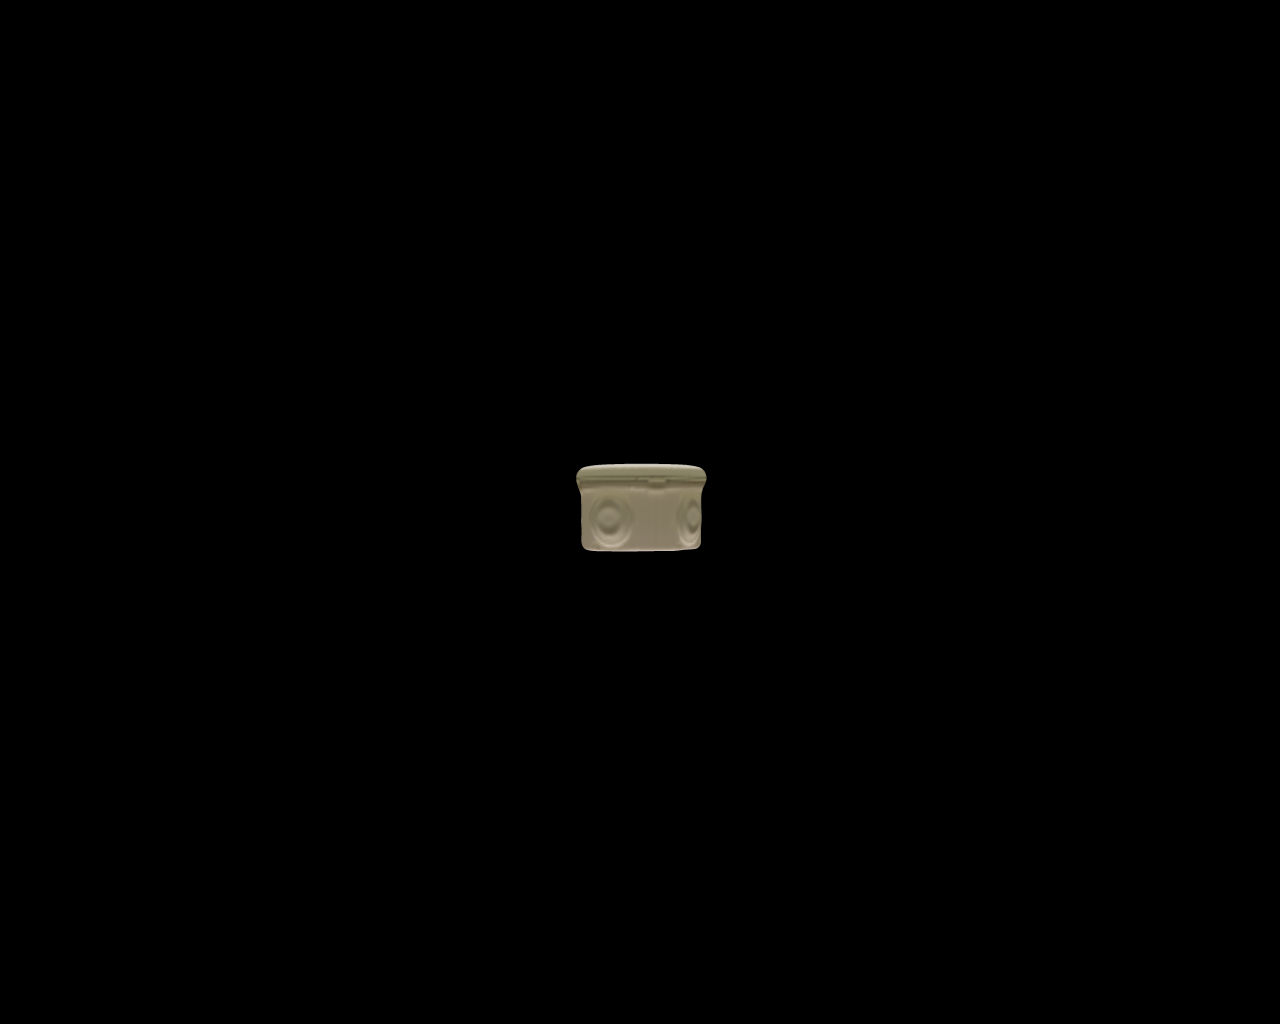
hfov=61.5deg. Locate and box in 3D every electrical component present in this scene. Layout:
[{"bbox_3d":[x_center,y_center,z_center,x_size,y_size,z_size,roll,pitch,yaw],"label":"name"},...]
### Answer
[{"bbox_3d":[0.001,-0.003,0.650,0.080,0.051,0.080,0,0,0],"label":"electrical component"}]
